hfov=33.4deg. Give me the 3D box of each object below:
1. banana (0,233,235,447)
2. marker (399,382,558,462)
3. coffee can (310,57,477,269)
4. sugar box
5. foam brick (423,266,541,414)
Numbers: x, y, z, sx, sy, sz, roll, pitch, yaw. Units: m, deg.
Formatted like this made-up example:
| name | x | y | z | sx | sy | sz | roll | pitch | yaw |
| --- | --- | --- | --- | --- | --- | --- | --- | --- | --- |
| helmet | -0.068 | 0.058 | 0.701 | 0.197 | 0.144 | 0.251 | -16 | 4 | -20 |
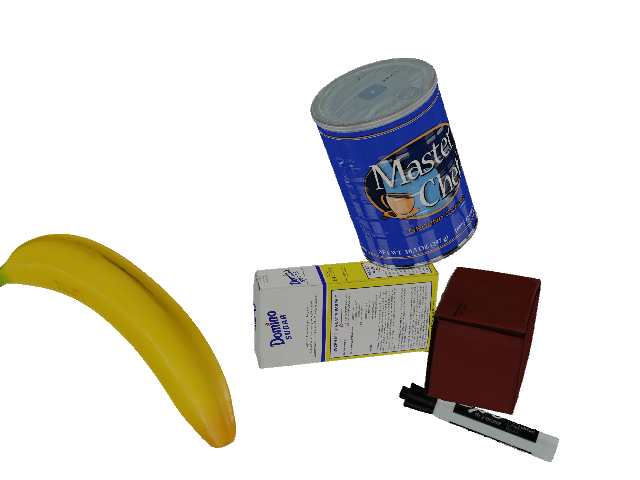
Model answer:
| name | x | y | z | sx | sy | sz | roll | pitch | yaw |
| --- | --- | --- | --- | --- | --- | --- | --- | --- | --- |
| banana | -0.122 | 0.048 | 0.656 | 0.198 | 0.070 | 0.037 | 31 | 28 | 18 |
| marker | 0.116 | 0.134 | 0.795 | 0.121 | 0.020 | 0.020 | 20 | 4 | 11 |
| coffee can | 0.062 | -0.062 | 0.869 | 0.103 | 0.140 | 0.103 | -16 | 32 | 10 |
| sugar box | 0.023 | 0.069 | 1.044 | 0.176 | 0.093 | 0.048 | -3 | 28 | -9 |
| foam brick | 0.094 | 0.055 | 0.617 | 0.053 | 0.051 | 0.078 | 10 | 23 | 15 |
